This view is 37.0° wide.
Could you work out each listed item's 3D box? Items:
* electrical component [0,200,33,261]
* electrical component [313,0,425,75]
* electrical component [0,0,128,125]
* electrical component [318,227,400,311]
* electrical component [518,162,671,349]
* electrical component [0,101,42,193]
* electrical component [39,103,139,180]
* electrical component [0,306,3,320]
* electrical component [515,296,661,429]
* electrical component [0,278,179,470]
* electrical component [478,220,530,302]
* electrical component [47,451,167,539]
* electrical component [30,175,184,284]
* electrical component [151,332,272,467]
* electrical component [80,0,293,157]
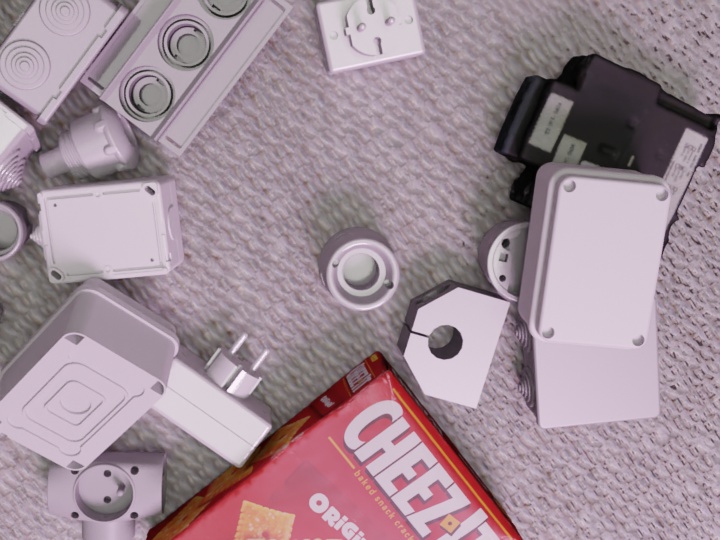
[{"bbox_3d":[-0.241,-0.028,0.719,0.040,0.046,0.040,-1,98,-5],"label":"electrical component"},{"bbox_3d":[0.007,-0.159,0.708,0.066,0.076,0.047,-13,99,-3],"label":"electrical component"},{"bbox_3d":[-0.195,-0.146,0.681,0.048,0.099,0.099,36,93,-22],"label":"electrical component"},{"bbox_3d":[0.000,0.000,0.744,0.055,0.047,0.055,-1,98,-5],"label":"electrical component"},{"bbox_3d":[0.150,-0.010,0.696,0.078,0.057,0.113,5,102,-5],"label":"electrical component"},{"bbox_3d":[-0.255,-0.093,0.683,0.100,0.100,0.048,39,80,-9],"label":"electrical component"},{"bbox_3d":[-0.183,-0.080,0.719,0.062,0.048,0.048,-22,99,5],"label":"electrical component"},{"bbox_3d":[-0.294,0.046,0.726,0.077,0.043,0.079,23,95,-8],"label":"electrical component"},{"bbox_3d":[0.162,0.061,0.767,0.100,0.048,0.099,-5,98,-5],"label":"electrical component"},{"bbox_3d":[-0.181,0.069,0.706,0.078,0.057,0.113,35,120,-24],"label":"electrical component"},{"bbox_3d":[0.112,-0.008,0.754,0.055,0.047,0.055,-1,98,-5],"label":"electrical component"},{"bbox_3d":[-0.176,0.166,0.753,0.077,0.044,0.079,1,98,-5],"label":"electrical component"},{"bbox_3d":[-0.171,-0.028,0.721,0.096,0.061,0.061,-5,99,3],"label":"electrical component"},{"bbox_3d":[-0.094,0.079,0.747,0.083,0.047,0.075,37,93,-9],"label":"electrical component"},{"bbox_3d":[-0.112,-0.147,0.705,0.079,0.063,0.121,37,93,-9],"label":"electrical component"}]
